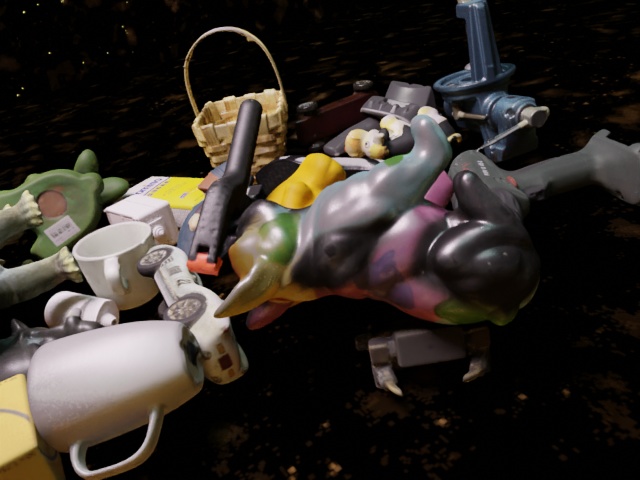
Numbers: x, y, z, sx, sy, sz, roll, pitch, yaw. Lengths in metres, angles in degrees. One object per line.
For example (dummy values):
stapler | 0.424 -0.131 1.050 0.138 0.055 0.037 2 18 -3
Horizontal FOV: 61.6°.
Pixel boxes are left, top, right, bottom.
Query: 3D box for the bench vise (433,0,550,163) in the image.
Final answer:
bench vise | 0.236 -0.238 0.772 0.129 0.240 0.224 -16 23 2

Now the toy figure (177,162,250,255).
toy figure | -0.129 -0.036 0.652 0.058 0.064 0.154 20 69 -8

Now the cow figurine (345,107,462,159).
cow figurine | 0.128 -0.147 0.828 0.167 0.068 0.098 -16 36 -13

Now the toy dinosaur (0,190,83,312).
toy dinosaur | -0.380 0.043 0.553 0.192 0.131 0.405 -28 3 -38

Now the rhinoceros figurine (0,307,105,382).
rhinoceros figurine | -0.286 0.121 0.481 0.190 0.073 0.112 -15 17 -3

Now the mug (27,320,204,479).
mug | -0.141 0.108 0.389 0.107 0.080 0.110 -20 49 0

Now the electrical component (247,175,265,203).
electrical component | -0.112 -0.046 0.746 0.075 0.047 0.119 -9 27 3

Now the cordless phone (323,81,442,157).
cordless phone | 0.104 -0.192 0.930 0.184 0.088 0.147 -34 34 -17

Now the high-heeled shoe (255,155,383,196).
high-heeled shoe | 0.030 -0.085 0.741 0.145 0.086 0.249 -25 32 -36

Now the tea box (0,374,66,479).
tea box | -0.272 0.177 0.365 0.170 0.068 0.098 -25 30 -26

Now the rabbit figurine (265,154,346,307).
rabbit figurine | -0.001 -0.002 0.544 0.162 0.121 0.173 -29 32 -21

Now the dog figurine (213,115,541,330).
dog figurine | 0.030 0.023 0.420 0.219 0.108 0.192 -35 71 4

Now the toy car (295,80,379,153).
toy car | 0.033 -0.229 0.995 0.202 0.089 0.053 -29 32 -27

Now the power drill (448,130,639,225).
power drill | 0.252 -0.052 0.601 0.207 0.085 0.232 -18 25 3

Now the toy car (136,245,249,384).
toy car | -0.126 0.064 0.515 0.056 0.073 0.202 -26 31 -18

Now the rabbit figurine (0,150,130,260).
rabbit figurine | -0.365 -0.056 0.770 0.159 0.121 0.170 -49 16 -13

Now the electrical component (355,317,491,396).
electrical component | 0.083 0.089 0.428 0.102 0.045 0.078 -10 0 -3
